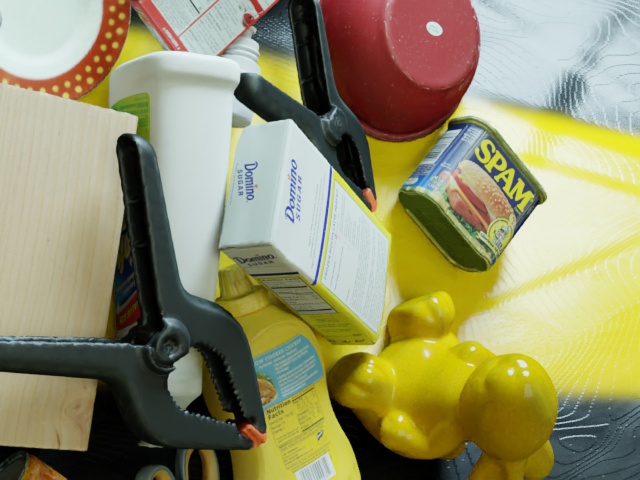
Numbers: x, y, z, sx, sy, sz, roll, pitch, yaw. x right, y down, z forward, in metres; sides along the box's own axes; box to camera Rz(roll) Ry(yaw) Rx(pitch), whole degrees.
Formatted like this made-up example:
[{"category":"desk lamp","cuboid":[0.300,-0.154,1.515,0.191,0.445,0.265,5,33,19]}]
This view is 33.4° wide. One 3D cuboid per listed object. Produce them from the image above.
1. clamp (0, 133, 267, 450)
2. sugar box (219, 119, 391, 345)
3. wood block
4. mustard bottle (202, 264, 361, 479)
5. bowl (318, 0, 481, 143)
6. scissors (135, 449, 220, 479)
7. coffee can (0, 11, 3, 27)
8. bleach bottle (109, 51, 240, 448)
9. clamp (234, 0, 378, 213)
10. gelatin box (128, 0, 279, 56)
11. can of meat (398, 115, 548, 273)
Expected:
[{"category":"clamp","cuboid":[-0.097,0.051,0.640,0.209,0.036,0.164,43,69,-33]},{"category":"sugar box","cuboid":[-0.005,0.001,0.740,0.176,0.048,0.093,44,48,-51]},{"category":"wood block","cuboid":[-0.183,0.018,0.660,0.090,0.090,0.206,11,84,-31]},{"category":"mustard bottle","cuboid":[-0.036,0.109,0.764,0.096,0.058,0.191,-23,101,-38]},{"category":"bowl","cuboid":[0.073,-0.160,0.839,0.161,0.055,0.162,1,89,-32]},{"category":"scissors","cuboid":[-0.078,0.222,0.757,0.096,0.016,0.201,-62,140,-46]},{"category":"coffee can","cuboid":[-0.237,-0.067,0.585,0.102,0.103,0.140,11,84,-31]},{"category":"bleach bottle","cuboid":[-0.100,0.010,0.702,0.067,0.103,0.251,2,88,-33]},{"category":"clamp","cuboid":[0.000,-0.094,0.790,0.171,0.039,0.120,56,49,-39]},{"category":"gelatin box","cuboid":[-0.080,-0.170,0.738,0.089,0.030,0.073,-45,133,-9]},{"category":"can of meat","cuboid":[0.122,-0.036,0.866,0.102,0.058,0.084,47,70,-21]}]
